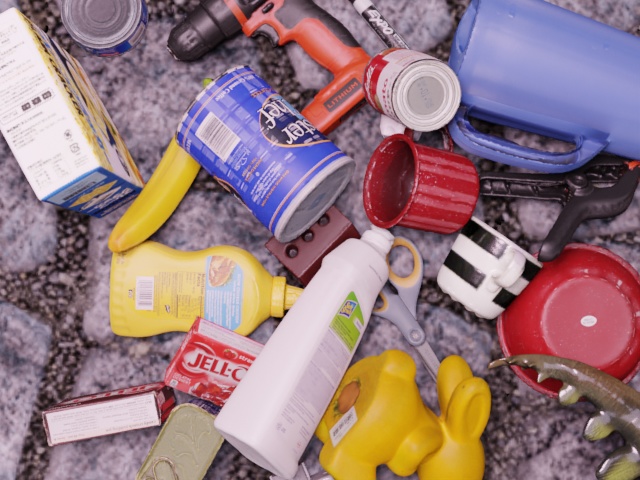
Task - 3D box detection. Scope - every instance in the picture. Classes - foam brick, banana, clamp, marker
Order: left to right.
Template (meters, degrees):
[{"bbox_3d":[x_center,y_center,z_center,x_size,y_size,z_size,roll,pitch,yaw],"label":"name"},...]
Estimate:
[{"bbox_3d":[-0.152,-0.067,1.060,0.037,0.069,0.197,20,74,22],"label":"banana"},{"bbox_3d":[-0.007,0.001,1.062,0.053,0.051,0.078,43,88,20],"label":"foam brick"},{"bbox_3d":[0.060,-0.222,1.093,0.020,0.020,0.121,-39,88,-1],"label":"marker"},{"bbox_3d":[0.249,-0.037,1.042,0.171,0.039,0.120,-14,55,-13],"label":"clamp"}]

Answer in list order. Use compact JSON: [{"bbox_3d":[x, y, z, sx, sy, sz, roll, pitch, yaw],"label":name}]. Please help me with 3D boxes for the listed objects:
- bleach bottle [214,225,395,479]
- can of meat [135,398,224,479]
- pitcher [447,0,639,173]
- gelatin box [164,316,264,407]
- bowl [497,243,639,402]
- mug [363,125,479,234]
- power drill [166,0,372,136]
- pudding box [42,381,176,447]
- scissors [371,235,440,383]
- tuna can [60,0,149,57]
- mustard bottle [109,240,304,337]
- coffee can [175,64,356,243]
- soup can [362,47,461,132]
[{"bbox_3d":[0.000,0.097,1.024,0.068,0.102,0.250,21,68,32],"label":"bleach bottle"},{"bbox_3d":[-0.132,0.207,1.046,0.057,0.084,0.102,29,88,2],"label":"can of meat"},{"bbox_3d":[0.242,-0.146,1.033,0.243,0.145,0.149,18,114,-1],"label":"pitcher"},{"bbox_3d":[-0.098,0.125,1.051,0.089,0.030,0.073,24,118,-13],"label":"gelatin box"},{"bbox_3d":[0.259,0.082,1.058,0.162,0.055,0.162,0,87,1],"label":"bowl"},{"bbox_3d":[0.102,-0.062,1.042,0.081,0.093,0.117,10,82,-29],"label":"mug"},{"bbox_3d":[-0.037,-0.192,1.075,0.184,0.057,0.187,-39,88,2],"label":"power drill"},{"bbox_3d":[-0.204,0.168,1.046,0.113,0.090,0.039,-13,88,1],"label":"pudding box"},{"bbox_3d":[0.104,0.078,1.081,0.202,0.016,0.096,43,89,2],"label":"scissors"},{"bbox_3d":[-0.221,-0.233,1.092,0.086,0.034,0.086,0,87,1],"label":"tuna can"},{"bbox_3d":[-0.110,0.052,1.064,0.191,0.058,0.096,4,97,1],"label":"mustard bottle"},{"bbox_3d":[-0.051,-0.081,1.003,0.140,0.102,0.103,43,89,12],"label":"coffee can"},{"bbox_3d":[0.085,-0.142,0.997,0.068,0.102,0.068,-3,106,-12],"label":"soup can"}]
